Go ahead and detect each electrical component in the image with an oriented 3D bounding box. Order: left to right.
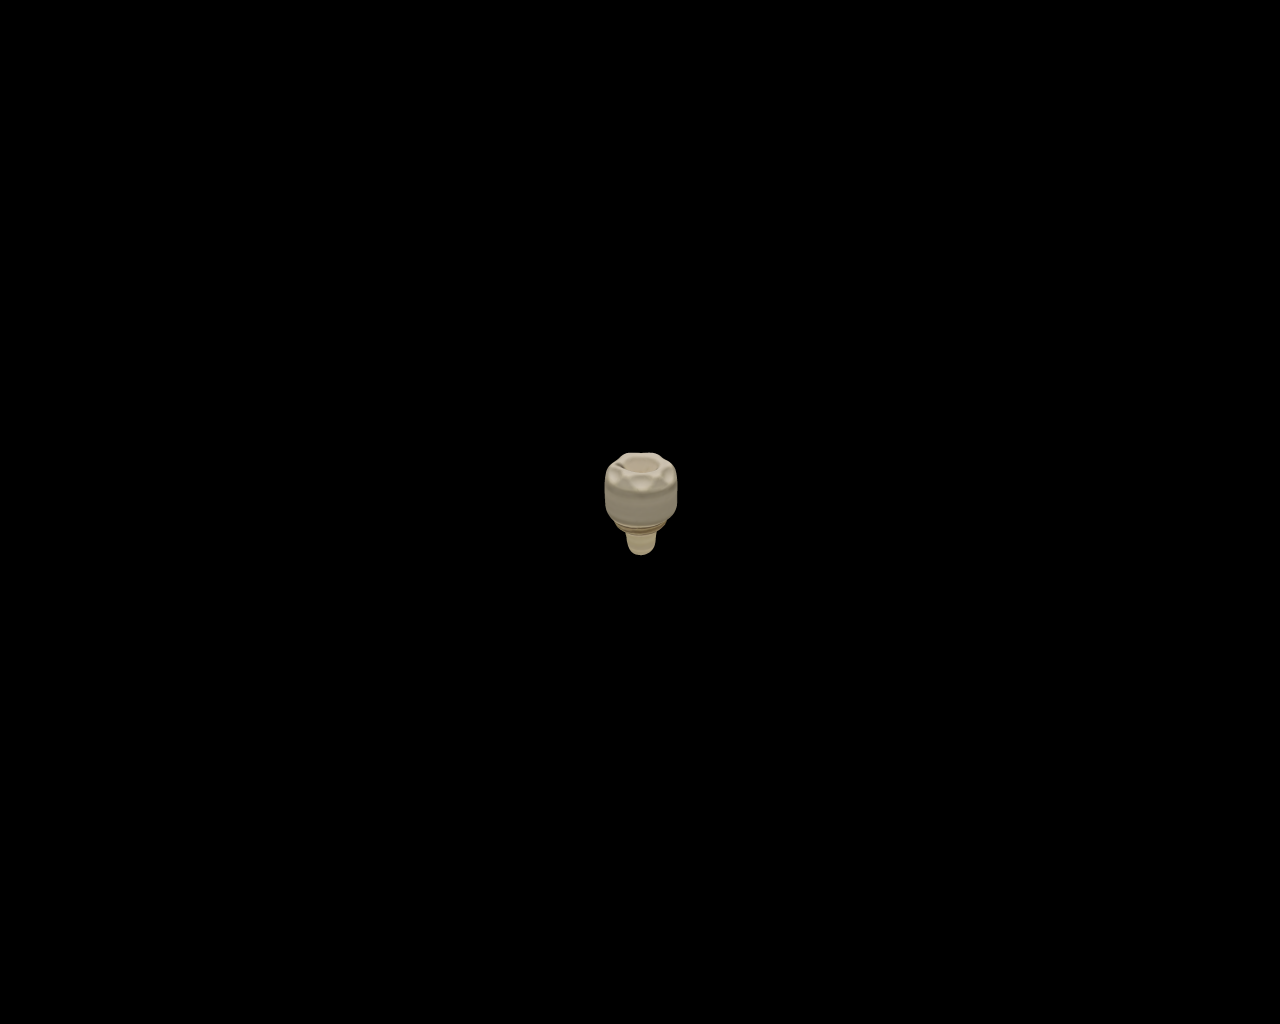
[{"bbox_3d":[0.001,-0.003,0.650,0.043,0.062,0.043,0,28,0],"label":"electrical component"}]
